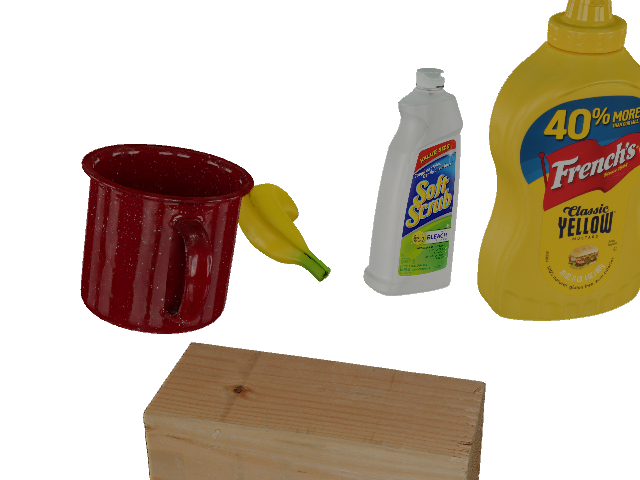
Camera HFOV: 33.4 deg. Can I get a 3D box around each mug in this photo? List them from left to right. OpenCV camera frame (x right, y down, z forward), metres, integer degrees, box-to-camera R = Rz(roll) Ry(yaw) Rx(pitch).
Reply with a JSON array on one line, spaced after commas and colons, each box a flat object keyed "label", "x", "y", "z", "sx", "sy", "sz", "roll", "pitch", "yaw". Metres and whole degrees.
[{"label": "mug", "x": -0.083, "y": 0.004, "z": 0.579, "sx": 0.093, "sy": 0.081, "sz": 0.117, "roll": -1, "pitch": 23, "yaw": -28}]

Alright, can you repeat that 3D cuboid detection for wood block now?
[{"label": "wood block", "x": -0.001, "y": 0.138, "z": 0.705, "sx": 0.206, "sy": 0.090, "sz": 0.090, "roll": 7, "pitch": 29, "yaw": 14}]

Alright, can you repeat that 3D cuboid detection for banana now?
[{"label": "banana", "x": -0.038, "y": -0.015, "z": 0.854, "sx": 0.037, "sy": 0.069, "sz": 0.198, "roll": -41, "pitch": 17, "yaw": 6}]

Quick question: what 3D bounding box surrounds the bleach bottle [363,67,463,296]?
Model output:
[{"label": "bleach bottle", "x": 0.107, "y": -0.067, "z": 1.203, "sx": 0.102, "sy": 0.251, "sz": 0.068, "roll": -7, "pitch": 22, "yaw": -25}]

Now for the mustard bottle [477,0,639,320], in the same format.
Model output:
[{"label": "mustard bottle", "x": 0.142, "y": -0.050, "z": 0.600, "sx": 0.096, "sy": 0.192, "sz": 0.058, "roll": -6, "pitch": 27, "yaw": -11}]
